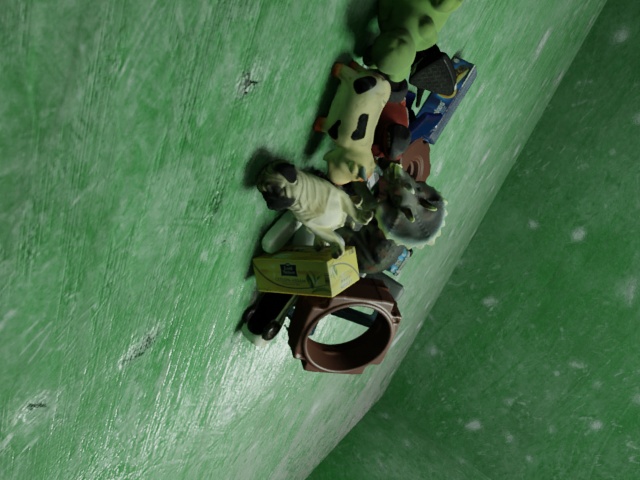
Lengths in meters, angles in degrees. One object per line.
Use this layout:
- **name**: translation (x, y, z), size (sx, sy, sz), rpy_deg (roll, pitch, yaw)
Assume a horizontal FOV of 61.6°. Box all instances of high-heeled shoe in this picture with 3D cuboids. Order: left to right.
- **high-heeled shoe**: translation (0.207, -0.331, 0.967), size (0.249, 0.086, 0.145), rpy_deg (131, -29, -86)

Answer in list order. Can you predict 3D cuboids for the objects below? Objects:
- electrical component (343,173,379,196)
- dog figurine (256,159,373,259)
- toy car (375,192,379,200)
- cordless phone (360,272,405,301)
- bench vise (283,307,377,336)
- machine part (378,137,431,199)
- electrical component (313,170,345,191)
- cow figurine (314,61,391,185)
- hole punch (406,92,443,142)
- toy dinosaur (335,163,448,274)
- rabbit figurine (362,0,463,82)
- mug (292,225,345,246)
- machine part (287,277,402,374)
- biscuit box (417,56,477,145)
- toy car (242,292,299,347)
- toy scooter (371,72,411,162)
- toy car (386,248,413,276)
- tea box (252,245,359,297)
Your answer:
- **electrical component**: translation (0.086, -0.123, 1.145), size (0.075, 0.048, 0.119), rpy_deg (-48, 156, -17)
- **dog figurine**: translation (-0.028, -0.075, 0.894), size (0.121, 0.190, 0.172), rpy_deg (-56, -157, -6)
- **toy car**: translation (0.197, -0.114, 1.394), size (0.202, 0.053, 0.089), rpy_deg (-17, 133, -57)
- **cordless phone**: translation (0.151, 0.059, 1.361), size (0.146, 0.184, 0.088), rpy_deg (-57, 154, 3)
- **bench vise**: translation (0.040, 0.147, 1.199), size (0.128, 0.241, 0.223), rpy_deg (81, 31, -56)
- **machine part**: translation (0.201, -0.161, 1.266), size (0.179, 0.056, 0.179), rpy_deg (-28, 128, -44)
- **electrical component**: translation (0.019, -0.101, 1.006), size (0.021, 0.063, 0.094), rpy_deg (-55, 160, -5)
- **cow figurine**: translation (0.059, -0.181, 0.889), size (0.085, 0.127, 0.194), rpy_deg (-20, 136, -53)
- **hole punch**: translation (0.188, -0.244, 1.138), size (0.142, 0.092, 0.115), rpy_deg (-26, 148, -59)
- **toy dinosaur**: translation (0.109, -0.008, 1.057), size (0.131, 0.192, 0.404), rpy_deg (-6, 145, -30)
- **rabbit figurine**: translation (0.120, -0.322, 0.840), size (0.170, 0.121, 0.159), rpy_deg (-62, -175, -27)
- **mug**: translation (-0.002, -0.003, 1.057), size (0.081, 0.110, 0.107), rpy_deg (-20, 126, -54)
- **machine part**: translation (0.048, 0.173, 1.078), size (0.201, 0.087, 0.201), rpy_deg (9, 118, -19)
- **biscuit box**: translation (0.294, -0.329, 1.278), size (0.202, 0.059, 0.062), rpy_deg (-59, 160, 5)
- **toy car**: translation (-0.084, 0.122, 1.092), size (0.201, 0.074, 0.056), rpy_deg (-55, 155, -3)
- **toy scooter**: translation (0.113, -0.206, 0.975), size (0.135, 0.075, 0.184), rpy_deg (120, -30, -60)
- **toy car**: translation (0.176, 0.021, 1.462), size (0.103, 0.162, 0.109), rpy_deg (22, 114, -24)
- **tea box**: translation (-0.026, 0.053, 0.976), size (0.098, 0.170, 0.068), rpy_deg (-26, 113, -51)
